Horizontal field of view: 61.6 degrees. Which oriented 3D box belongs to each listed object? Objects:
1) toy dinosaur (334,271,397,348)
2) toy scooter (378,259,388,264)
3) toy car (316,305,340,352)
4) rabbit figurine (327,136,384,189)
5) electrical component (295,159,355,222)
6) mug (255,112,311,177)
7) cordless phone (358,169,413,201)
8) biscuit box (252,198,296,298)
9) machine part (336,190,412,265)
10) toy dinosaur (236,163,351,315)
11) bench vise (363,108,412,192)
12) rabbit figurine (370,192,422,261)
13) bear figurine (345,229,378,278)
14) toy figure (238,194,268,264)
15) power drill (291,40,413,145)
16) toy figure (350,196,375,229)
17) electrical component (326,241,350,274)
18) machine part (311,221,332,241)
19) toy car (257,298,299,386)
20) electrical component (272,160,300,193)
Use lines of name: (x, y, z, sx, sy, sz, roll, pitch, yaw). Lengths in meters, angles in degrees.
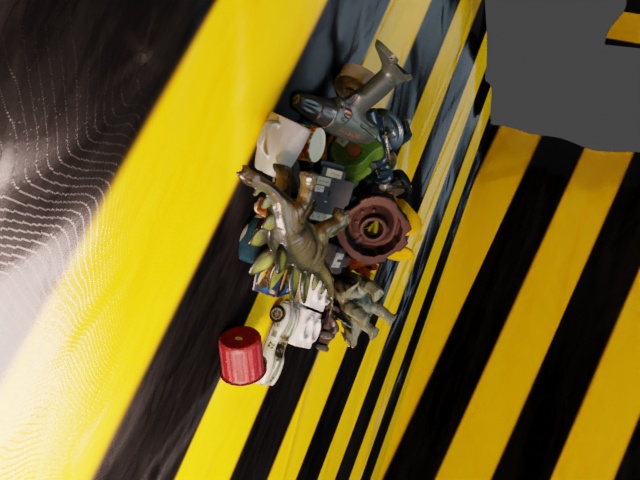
toy dinosaur: (0.087, 0.153, 1.428, 0.131, 0.192, 0.404, -47, 147, -19)
toy scooter: (0.206, -0.016, 1.720, 0.184, 0.075, 0.135, -50, 148, -50)
toy car: (0.024, 0.236, 1.427, 0.202, 0.053, 0.089, 103, 3, -65)
rabbit figurine: (0.070, -0.160, 1.266, 0.159, 0.121, 0.170, -61, 169, -19)
electrical component: (0.007, -0.102, 1.150, 0.115, 0.058, 0.134, 12, 102, -27)
mug: (-0.077, -0.167, 0.965, 0.107, 0.081, 0.109, -67, 162, 10)
cordless phone: (0.195, -0.133, 1.533, 0.088, 0.147, 0.184, 62, 13, 3)
biscuit box: (-0.080, 0.013, 1.098, 0.063, 0.059, 0.202, -8, 112, -65)
machine part: (0.125, -0.030, 1.271, 0.056, 0.179, 0.179, -87, -179, -64)
toy dinosaur: (-0.036, 0.010, 1.007, 0.198, 0.105, 0.470, -61, 146, -13)
bench vise: (0.179, -0.250, 1.396, 0.240, 0.129, 0.223, -38, 108, -42)
rabbit figurine: (0.171, -0.014, 1.374, 0.173, 0.122, 0.162, -47, 129, -6)
bear figurine: (0.105, 0.045, 1.511, 0.196, 0.132, 0.120, 125, -45, -68)
toy figure: (-0.108, -0.031, 1.009, 0.057, 0.064, 0.154, 25, 76, -31)
power drill: (0.077, -0.297, 1.089, 0.207, 0.086, 0.232, -50, 140, 13)
toy figure: (0.087, -0.069, 1.390, 0.082, 0.089, 0.180, -67, 159, -2)
electrical component: (0.031, 0.041, 1.303, 0.119, 0.048, 0.074, 2, 110, -67)
machine part: (-0.003, -0.004, 1.298, 0.084, 0.039, 0.138, -56, 154, -19)
toy car: (-0.097, 0.228, 1.209, 0.201, 0.056, 0.073, -69, 157, -9)
electrical component: (-0.067, -0.133, 1.059, 0.102, 0.045, 0.078, 63, 20, -62)
